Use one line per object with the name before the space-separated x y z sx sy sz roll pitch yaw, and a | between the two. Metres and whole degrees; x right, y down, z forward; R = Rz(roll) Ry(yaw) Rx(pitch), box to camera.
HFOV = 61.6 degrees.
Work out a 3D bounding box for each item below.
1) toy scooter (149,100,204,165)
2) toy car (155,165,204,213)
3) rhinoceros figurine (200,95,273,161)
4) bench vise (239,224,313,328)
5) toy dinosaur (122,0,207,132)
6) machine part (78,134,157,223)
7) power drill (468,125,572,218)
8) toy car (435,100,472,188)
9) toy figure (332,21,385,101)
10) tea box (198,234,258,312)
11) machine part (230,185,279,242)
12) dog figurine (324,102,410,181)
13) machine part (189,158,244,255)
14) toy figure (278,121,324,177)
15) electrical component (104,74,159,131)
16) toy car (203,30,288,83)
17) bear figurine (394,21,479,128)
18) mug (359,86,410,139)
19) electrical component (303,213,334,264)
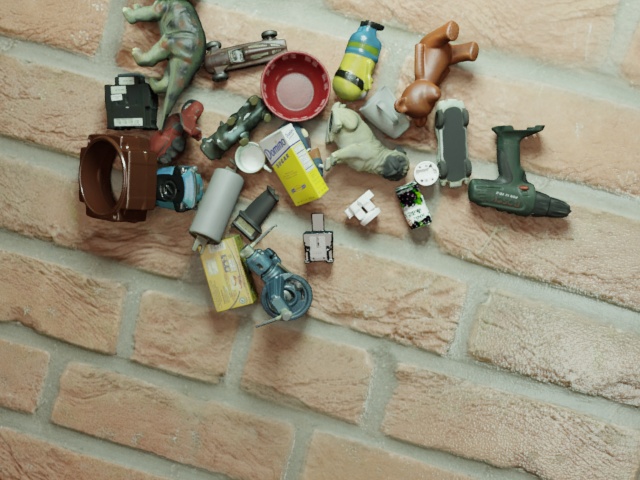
toy scooter | -0.328 -0.240 1.250 0.184 0.135 0.075 -49 130 6
toy car | -0.334 -0.120 1.278 0.162 0.103 0.109 2 94 30
rhinoceros figurine | -0.199 -0.262 1.251 0.190 0.112 0.073 -44 119 -4
bench vise | -0.097 0.106 1.225 0.129 0.241 0.223 -29 109 4
toy dinosaur | -0.328 -0.465 1.226 0.192 0.131 0.404 -14 95 9
machine part | -0.478 -0.145 1.257 0.202 0.087 0.200 10 98 33
power drill | 0.460 -0.157 1.220 0.232 0.086 0.207 4 104 8
toy car | 0.305 -0.220 1.234 0.074 0.056 0.201 -5 97 0
toy figure | 0.086 -0.404 1.220 0.089 0.082 0.180 14 99 0
tea box | -0.222 0.080 1.309 0.098 0.068 0.169 -13 96 7
machine part | -0.151 -0.067 1.303 0.084 0.039 0.139 40 100 8
dog figurine | 0.114 -0.226 1.240 0.191 0.121 0.172 2 99 -10
machine part | -0.241 -0.078 1.260 0.079 0.079 0.243 18 72 3
toy figure | -0.037 -0.212 1.264 0.058 0.064 0.154 -38 97 -26
electrical component | -0.451 -0.330 1.290 0.115 0.058 0.134 2 96 3
toy car | -0.176 -0.431 1.257 0.202 0.053 0.089 -9 93 7
bear figurine | 0.247 -0.354 1.173 0.120 0.132 0.196 28 74 -36
mug | 0.157 -0.284 1.219 0.081 0.110 0.107 -45 104 3
electrical component | -0.003 -0.004 1.290 0.075 0.048 0.119 1 98 4
